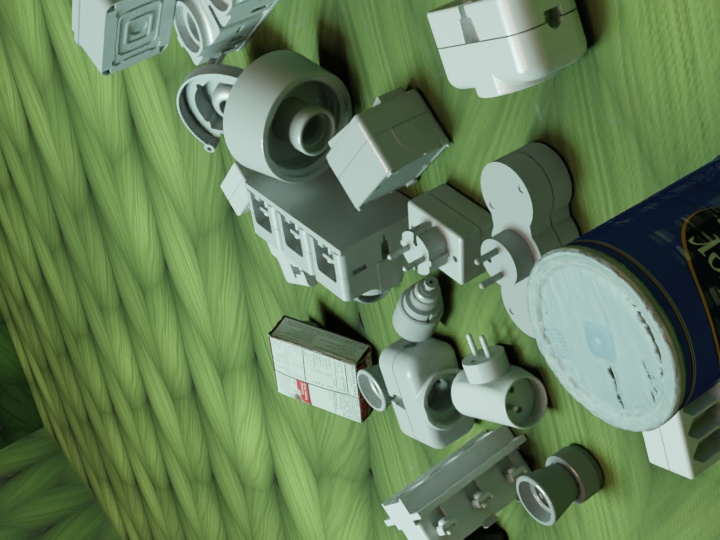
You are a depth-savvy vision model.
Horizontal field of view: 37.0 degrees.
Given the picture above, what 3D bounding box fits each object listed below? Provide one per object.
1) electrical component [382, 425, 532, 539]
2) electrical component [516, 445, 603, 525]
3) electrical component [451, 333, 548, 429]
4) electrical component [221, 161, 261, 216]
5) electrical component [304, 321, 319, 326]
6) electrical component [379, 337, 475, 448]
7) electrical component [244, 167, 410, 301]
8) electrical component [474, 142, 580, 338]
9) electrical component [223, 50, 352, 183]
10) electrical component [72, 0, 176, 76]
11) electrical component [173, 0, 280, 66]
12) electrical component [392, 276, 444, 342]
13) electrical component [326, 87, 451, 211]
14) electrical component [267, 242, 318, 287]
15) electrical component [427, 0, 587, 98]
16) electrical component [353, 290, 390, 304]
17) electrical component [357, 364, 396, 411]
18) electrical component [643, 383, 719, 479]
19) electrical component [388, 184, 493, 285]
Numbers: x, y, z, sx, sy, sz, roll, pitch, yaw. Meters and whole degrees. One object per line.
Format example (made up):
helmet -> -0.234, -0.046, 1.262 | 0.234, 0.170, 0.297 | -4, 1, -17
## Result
electrical component -> 0.090, 0.194, 0.935 | 0.063, 0.121, 0.079 | 57, 154, 4
electrical component -> 0.159, 0.171, 0.857 | 0.045, 0.055, 0.045 | 43, 149, 35
electrical component -> 0.108, 0.088, 0.887 | 0.077, 0.043, 0.079 | 2, 117, 62
electrical component -> -0.099, -0.075, 1.110 | 0.076, 0.047, 0.066 | 59, 154, 5
electrical component -> -0.060, 0.093, 1.212 | 0.040, 0.040, 0.078 | 38, 146, 41
electrical component -> 0.064, 0.110, 0.979 | 0.059, 0.054, 0.095 | 15, 128, 57
electrical component -> -0.022, -0.041, 0.948 | 0.150, 0.089, 0.061 | 36, 144, 43
electrical component -> 0.110, -0.012, 0.747 | 0.052, 0.074, 0.138 | 25, 136, 52
electrical component -> -0.055, -0.125, 0.911 | 0.060, 0.108, 0.108 | 31, 141, 39
electrical component -> -0.218, -0.241, 0.987 | 0.057, 0.078, 0.113 | 53, 154, 11
electrical component -> -0.129, -0.267, 0.960 | 0.105, 0.060, 0.186 | 62, 155, -1
electrical component -> 0.054, 0.031, 0.935 | 0.040, 0.040, 0.078 | 52, 153, 21
electrical component -> 0.017, -0.095, 0.854 | 0.061, 0.062, 0.096 | 59, 155, 7
electrical component -> -0.059, -0.034, 1.070 | 0.056, 0.050, 0.089 | 8, 122, 59
electrical component -> 0.092, -0.145, 0.672 | 0.095, 0.054, 0.059 | 9, 123, 60
electrical component -> 0.000, 0.000, 1.001 | 0.055, 0.048, 0.066 | 45, 151, 48
electrical component -> 0.032, 0.103, 1.031 | 0.045, 0.055, 0.045 | 43, 149, 35
electrical component -> 0.198, 0.081, 0.707 | 0.076, 0.047, 0.083 | 17, 129, 57
electrical component -> 0.058, -0.021, 0.833 | 0.066, 0.077, 0.047 | 39, 146, 40
